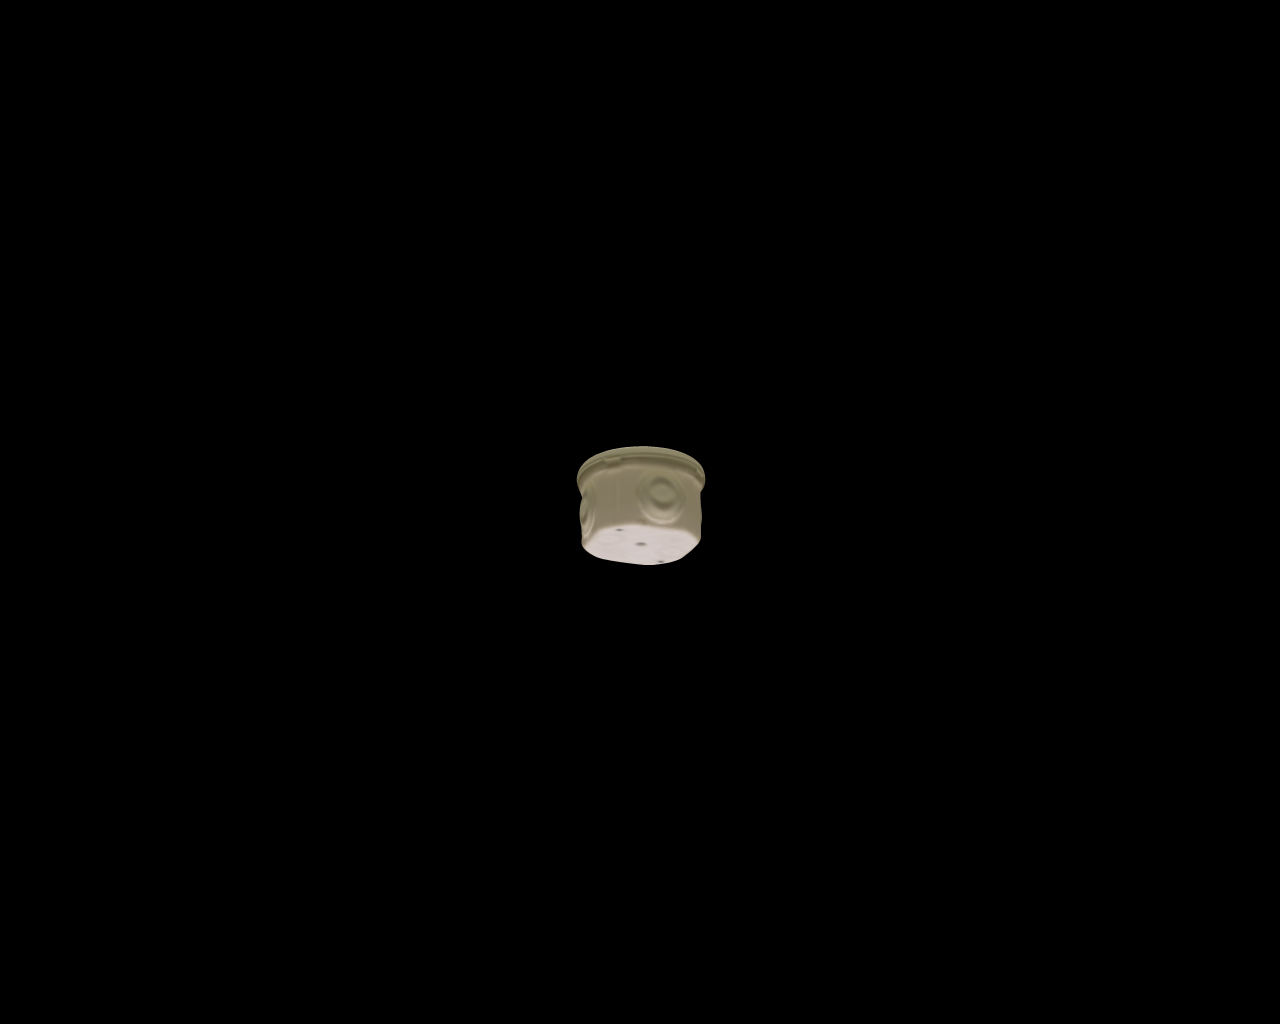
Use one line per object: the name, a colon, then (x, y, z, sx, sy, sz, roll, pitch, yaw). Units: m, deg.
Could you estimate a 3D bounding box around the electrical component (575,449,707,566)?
electrical component: (0.001, -0.003, 0.650, 0.080, 0.051, 0.080, 0, -22, 0)
